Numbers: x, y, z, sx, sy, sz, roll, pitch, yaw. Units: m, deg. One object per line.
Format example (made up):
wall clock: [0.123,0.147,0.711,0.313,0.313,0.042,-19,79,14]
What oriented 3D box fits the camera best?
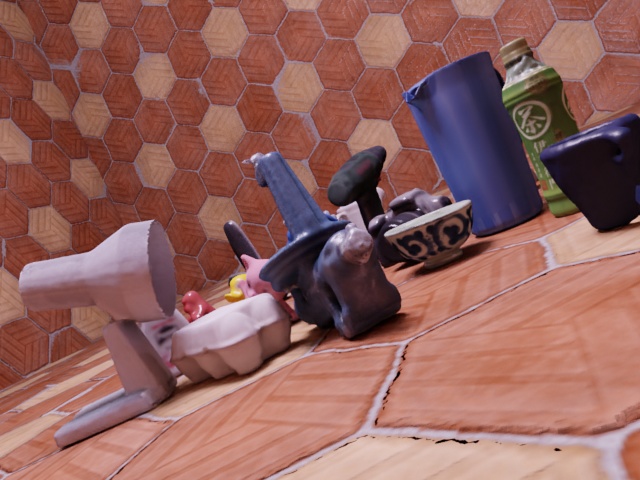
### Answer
camera: [0.130,-0.017,0.904,0.142,0.101,0.137,-22,3,38]

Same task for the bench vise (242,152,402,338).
bench vise: [0.000,-0.011,0.620,0.122,0.220,0.206,-26,3,-40]

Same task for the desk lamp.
desk lamp: [-0.250,0.102,0.689,0.203,0.213,0.118,-24,3,-1]

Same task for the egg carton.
egg carton: [-0.104,0.116,0.675,0.150,0.069,0.107,-22,3,42]

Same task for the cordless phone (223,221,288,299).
cordless phone: [-0.146,0.049,1.145,0.094,0.185,0.147,-26,3,-26]

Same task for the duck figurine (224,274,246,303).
duck figurine: [-0.122,0.100,1.008,0.105,0.086,0.077,-27,4,-43]

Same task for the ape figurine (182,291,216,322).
ape figurine: [-0.240,0.144,1.124,0.076,0.092,0.078,-24,3,-4]

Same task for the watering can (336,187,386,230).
watering can: [0.095,-0.075,1.379,0.100,0.194,0.173,-23,3,28]

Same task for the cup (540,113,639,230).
cup: [0.269,-0.059,0.529,0.091,0.095,0.118,-24,3,4]

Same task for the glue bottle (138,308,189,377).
glue bottle: [-0.229,0.109,0.809,0.078,0.173,0.037,-26,3,-32]

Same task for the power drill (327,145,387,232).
power drill: [0.106,-0.076,1.131,0.075,0.208,0.230,-22,3,34]

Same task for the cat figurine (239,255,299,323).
cat figurine: [-0.082,0.073,0.823,0.067,0.118,0.127,-26,3,-32]

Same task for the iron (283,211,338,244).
iron: [0.010,0.004,1.127,0.118,0.141,0.259,-23,3,27]
